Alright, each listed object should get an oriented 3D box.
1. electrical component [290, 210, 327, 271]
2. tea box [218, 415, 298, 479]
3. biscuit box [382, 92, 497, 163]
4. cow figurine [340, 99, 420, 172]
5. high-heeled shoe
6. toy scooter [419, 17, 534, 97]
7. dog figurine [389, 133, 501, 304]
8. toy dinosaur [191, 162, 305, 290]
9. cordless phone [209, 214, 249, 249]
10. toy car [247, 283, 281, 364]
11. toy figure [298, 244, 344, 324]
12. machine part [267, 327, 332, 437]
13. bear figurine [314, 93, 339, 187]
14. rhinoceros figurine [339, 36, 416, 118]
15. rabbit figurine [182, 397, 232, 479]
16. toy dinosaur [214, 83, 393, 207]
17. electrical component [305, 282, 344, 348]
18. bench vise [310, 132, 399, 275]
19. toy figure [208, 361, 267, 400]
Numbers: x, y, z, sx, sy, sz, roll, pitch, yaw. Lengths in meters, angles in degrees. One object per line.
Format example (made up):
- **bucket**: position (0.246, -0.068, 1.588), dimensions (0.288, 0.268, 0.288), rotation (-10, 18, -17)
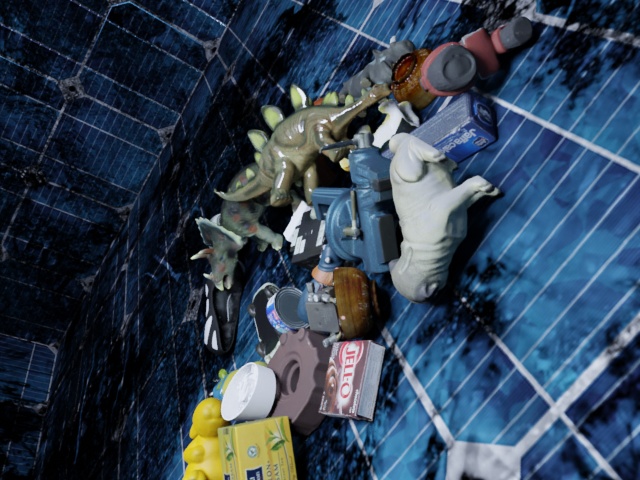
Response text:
- **electrical component**: position (-0.002, -0.003, 1.035), dimensions (0.134, 0.058, 0.115), rotation (-16, 53, 55)
- **tea box**: position (-0.091, 0.362, 0.816), dimensions (0.068, 0.098, 0.169), rotation (-27, 69, 50)
- **biscuit box**: position (0.176, -0.143, 0.839), dimensions (0.203, 0.059, 0.063), rotation (-31, 42, 47)
- **cow figurine**: position (0.109, -0.161, 0.957), dimensions (0.167, 0.068, 0.098), rotation (-46, 59, 34)
- **high-heeled shoe**: position (-0.214, 0.141, 1.258), dimensions (0.145, 0.086, 0.248), rotation (22, 94, 60)
- **toy scooter**: position (0.219, -0.271, 0.815), dimensions (0.184, 0.075, 0.135), rotation (-31, 13, -9)
- **dog figurine**: position (0.127, -0.028, 0.729), dimensions (0.172, 0.121, 0.190), rotation (42, 106, 29)
- **toy dinosaur**: position (-0.148, -0.088, 1.204), dimensions (0.404, 0.192, 0.131), rotation (-64, 31, 6)
- **cordless phone**: position (-0.206, -0.048, 1.387), dimensions (0.184, 0.088, 0.147), rotation (-44, 34, 26)
- **toy car**: position (-0.096, 0.163, 1.070), dimensions (0.073, 0.056, 0.202), rotation (-48, 34, 17)
- **toy figure**: position (0.005, 0.075, 0.943), dimensions (0.064, 0.058, 0.154), rotation (48, 124, 45)
- **machine part**: position (-0.036, 0.238, 0.913), dimensions (0.179, 0.056, 0.179), rotation (-38, 40, 41)
- **bear figurine**: position (0.018, -0.220, 1.132), dimensions (0.120, 0.132, 0.196), rotation (-38, 18, 25)
- **rhinoceros figurine**: position (0.117, -0.325, 1.073), dimensions (0.190, 0.073, 0.112), rotation (-26, 37, 52)
- **rabbit figurine**: position (-0.193, 0.372, 0.996), dimensions (0.162, 0.122, 0.173), rotation (-160, 66, -80)
- **toy dinosaur**: position (-0.054, -0.159, 1.006), dimensions (0.471, 0.105, 0.198), rotation (-33, 64, 34)
- **electrical component**: position (0.010, 0.123, 0.883), dimensions (0.078, 0.045, 0.102), rotation (3, 106, 32)
- **bench vise**: position (0.047, -0.060, 0.867), dimensions (0.129, 0.223, 0.241), rotation (-28, 19, -25)
- **toy figure**: position (-0.154, 0.286, 1.048), dimensions (0.180, 0.082, 0.089), rotation (-28, 47, 52)
